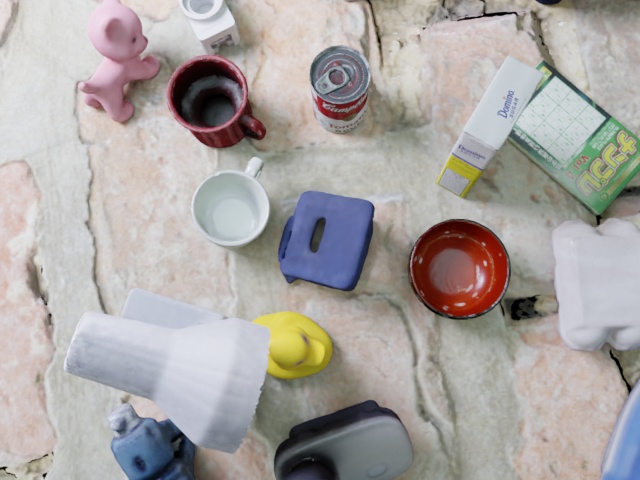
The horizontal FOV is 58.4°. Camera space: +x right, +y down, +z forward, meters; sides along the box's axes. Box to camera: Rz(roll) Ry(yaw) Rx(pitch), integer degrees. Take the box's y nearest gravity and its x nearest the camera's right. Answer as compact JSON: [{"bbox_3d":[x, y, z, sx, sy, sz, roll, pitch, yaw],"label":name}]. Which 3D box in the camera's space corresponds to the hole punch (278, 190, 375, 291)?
[{"bbox_3d":[0.006,0.002,0.651,0.101,0.091,0.109,15,82,4],"label":"hole punch"}]

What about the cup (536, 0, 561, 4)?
[{"bbox_3d":[0.281,-0.340,0.695,0.117,0.095,0.092,44,85,7],"label":"cup"}]

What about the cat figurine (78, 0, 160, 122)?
[{"bbox_3d":[-0.246,-0.220,0.676,0.067,0.118,0.128,25,83,5],"label":"cat figurine"}]

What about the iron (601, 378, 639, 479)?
[{"bbox_3d":[0.394,0.205,0.587,0.118,0.141,0.258,21,82,5],"label":"iron"}]

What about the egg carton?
[{"bbox_3d":[0.318,0.050,0.648,0.107,0.069,0.150,-3,81,1],"label":"egg carton"}]

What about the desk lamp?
[{"bbox_3d":[-0.145,0.121,0.574,0.203,0.213,0.118,16,82,4],"label":"desk lamp"}]

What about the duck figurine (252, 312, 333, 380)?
[{"bbox_3d":[-0.038,0.118,0.637,0.104,0.086,0.077,13,82,3],"label":"duck figurine"}]

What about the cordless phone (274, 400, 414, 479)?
[{"bbox_3d":[0.024,0.228,0.569,0.147,0.185,0.094,-23,81,-2],"label":"cordless phone"}]

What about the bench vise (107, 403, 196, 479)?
[{"bbox_3d":[-0.165,0.269,0.549,0.207,0.220,0.121,42,85,7],"label":"bench vise"}]
